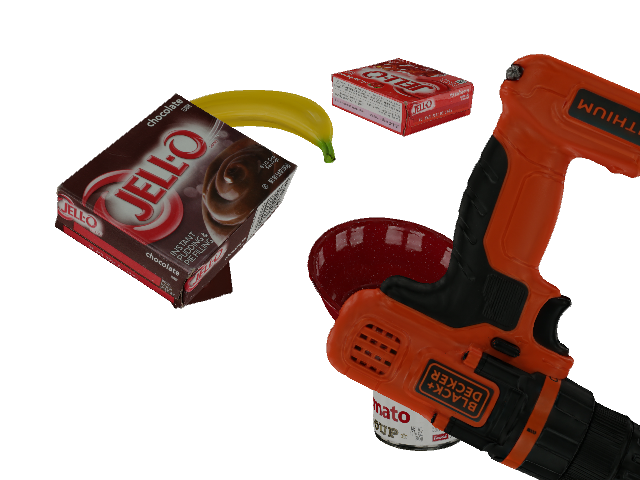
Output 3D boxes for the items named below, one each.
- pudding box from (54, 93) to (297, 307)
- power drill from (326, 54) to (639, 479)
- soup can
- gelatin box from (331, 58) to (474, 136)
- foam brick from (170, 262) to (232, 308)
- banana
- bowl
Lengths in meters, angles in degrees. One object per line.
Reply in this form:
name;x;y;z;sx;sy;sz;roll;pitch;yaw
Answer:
pudding box;-0.081;-0.026;0.609;0.090;0.039;0.113;32;45;11
power drill;0.117;0.020;0.511;0.184;0.188;0.057;26;7;5
soup can;0.070;0.089;0.759;0.068;0.102;0.068;-1;14;0
gelatin box;0.064;-0.115;0.840;0.073;0.030;0.089;-20;33;-34
foam brick;-0.106;0.004;0.865;0.053;0.078;0.051;-15;30;-18
banana;-0.067;-0.124;1.077;0.198;0.037;0.069;10;46;22
bowl;0.065;0.049;0.964;0.162;0.055;0.162;6;39;-5
